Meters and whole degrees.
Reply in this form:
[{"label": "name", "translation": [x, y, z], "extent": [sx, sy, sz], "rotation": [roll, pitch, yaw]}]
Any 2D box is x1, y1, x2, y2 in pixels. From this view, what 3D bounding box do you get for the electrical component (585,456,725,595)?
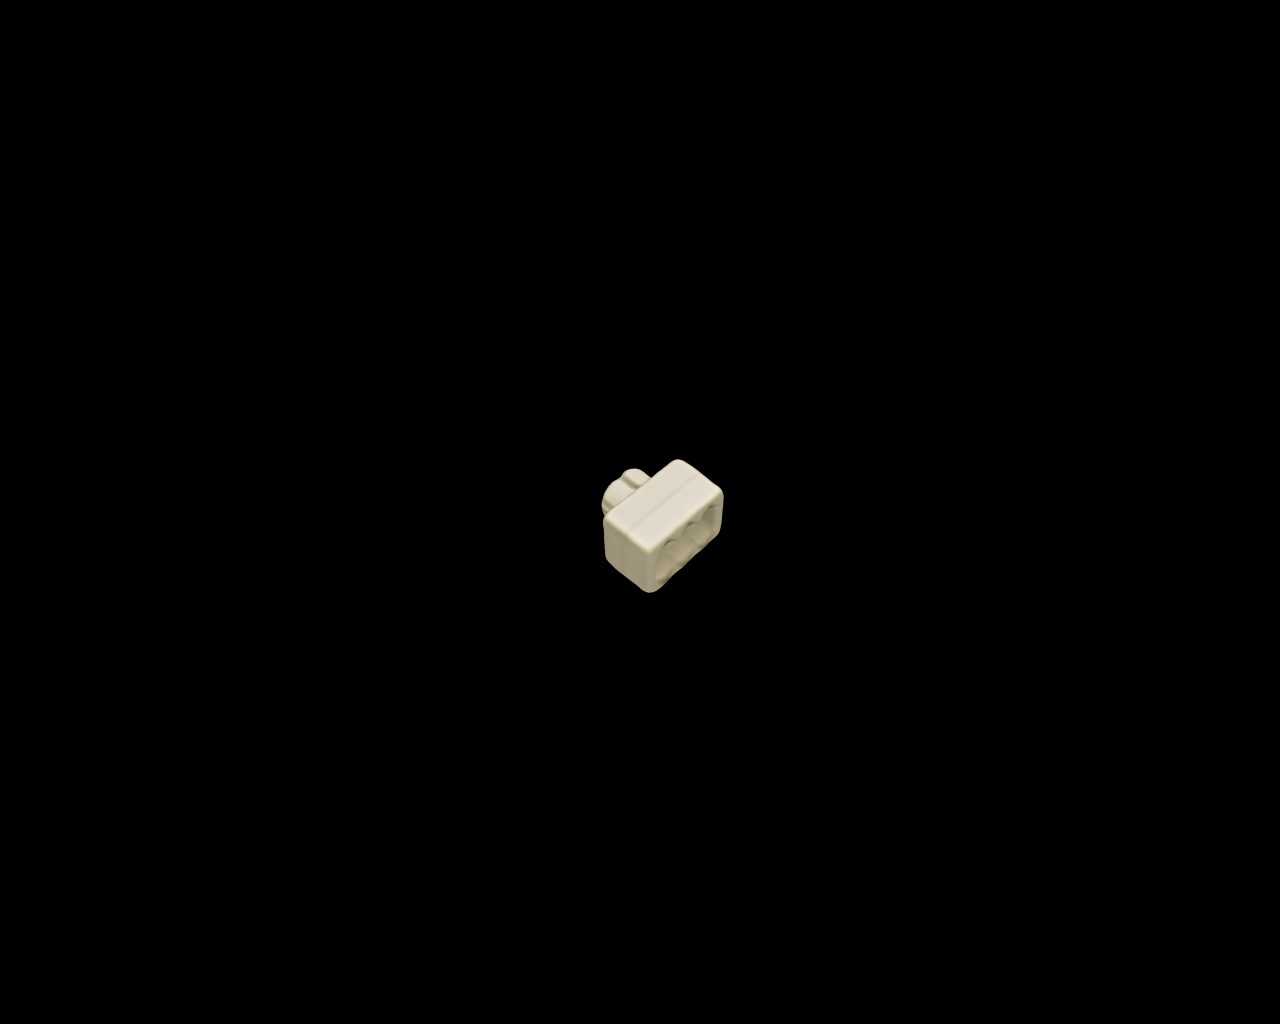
[{"label": "electrical component", "translation": [0.001, -0.003, 0.650], "extent": [0.077, 0.047, 0.066], "rotation": [39, 63, 25]}]
